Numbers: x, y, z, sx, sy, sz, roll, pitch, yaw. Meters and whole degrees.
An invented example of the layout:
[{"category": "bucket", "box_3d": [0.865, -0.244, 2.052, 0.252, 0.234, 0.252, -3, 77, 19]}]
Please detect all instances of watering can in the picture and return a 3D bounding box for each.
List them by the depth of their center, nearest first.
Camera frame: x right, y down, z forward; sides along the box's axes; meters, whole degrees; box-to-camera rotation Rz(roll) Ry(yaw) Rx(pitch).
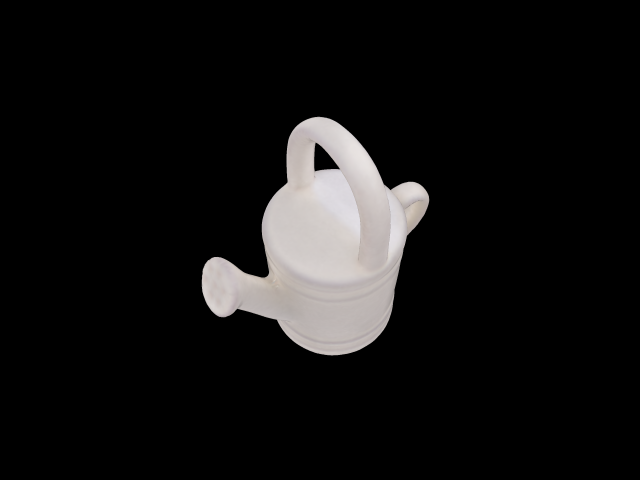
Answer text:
[{"category": "watering can", "box_3d": [0.005, 0.003, 0.399, 0.100, 0.194, 0.173, 30, 61, 19]}]
